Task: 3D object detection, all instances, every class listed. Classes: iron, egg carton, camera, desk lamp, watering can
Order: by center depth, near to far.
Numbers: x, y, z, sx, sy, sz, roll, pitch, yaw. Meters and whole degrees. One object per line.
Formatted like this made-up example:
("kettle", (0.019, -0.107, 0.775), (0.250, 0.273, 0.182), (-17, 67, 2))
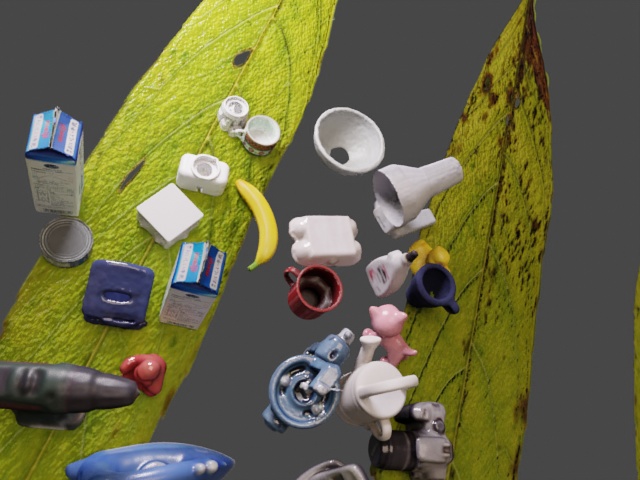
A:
("iron", (-0.239, 0.356, 0.857), (0.259, 0.141, 0.118), (-5, 69, -24))
("watering can", (0.098, 0.259, 1.009), (0.101, 0.193, 0.173), (-26, 78, -29))
("camera", (0.164, 0.366, 1.041), (0.137, 0.100, 0.143), (10, 64, -18))
("egg carton", (0.011, 0.004, 1.162), (0.151, 0.069, 0.107), (-2, 68, -23))
("desk lamp", (0.190, -0.092, 1.195), (0.204, 0.213, 0.118), (-20, 75, -28))

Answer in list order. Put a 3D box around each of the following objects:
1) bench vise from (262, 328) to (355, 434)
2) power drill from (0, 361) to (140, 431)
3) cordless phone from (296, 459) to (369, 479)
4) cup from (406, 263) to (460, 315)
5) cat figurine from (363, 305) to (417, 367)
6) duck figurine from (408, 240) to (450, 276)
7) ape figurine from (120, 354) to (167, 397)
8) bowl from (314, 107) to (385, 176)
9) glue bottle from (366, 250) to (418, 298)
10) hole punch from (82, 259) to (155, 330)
("bench vise", (-0.008, 0.219, 0.968), (0.121, 0.219, 0.207), (27, 60, -9))
("power drill", (-0.382, 0.222, 0.820), (0.230, 0.208, 0.075), (10, 63, -18))
("cordless phone", (0.043, 0.425, 0.915), (0.094, 0.184, 0.147), (-27, 79, -30))
("cup", (0.229, 0.115, 1.186), (0.092, 0.094, 0.118), (-39, 85, -31))
("cat figurine", (0.139, 0.179, 1.107), (0.067, 0.117, 0.128), (-32, 82, -30))
("duck figurine", (0.242, 0.041, 1.231), (0.078, 0.086, 0.104), (-21, 76, -28))
("ape figurine", (-0.283, 0.216, 0.932), (0.076, 0.092, 0.078), (-29, 80, -30))
("bowl", (0.055, -0.206, 1.273), (0.168, 0.074, 0.167), (9, 64, -18))
("glue bottle", (0.148, 0.056, 1.134), (0.037, 0.173, 0.078), (-19, 75, -28))
("hole punch", (-0.338, 0.094, 0.966), (0.109, 0.091, 0.101), (12, 63, -17))
